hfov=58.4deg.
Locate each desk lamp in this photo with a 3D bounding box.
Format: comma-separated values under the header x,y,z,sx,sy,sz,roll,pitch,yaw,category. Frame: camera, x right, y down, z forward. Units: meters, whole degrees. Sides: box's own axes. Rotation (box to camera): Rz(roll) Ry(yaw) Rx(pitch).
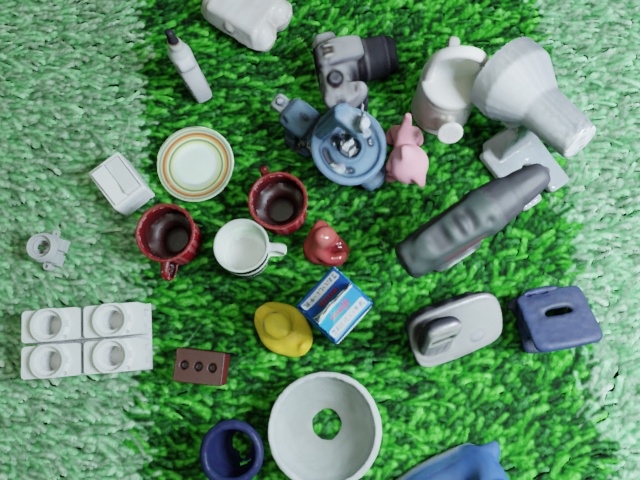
x,y,z,sx,sy,sz,roll,pitch,yaw,category
0.318,-0.173,0.868,0.118,0.213,0.203,-35,80,-5,desk lamp

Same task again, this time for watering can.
x,y,z,sx,sy,sz,roll,pitch,yaw,category
0.206,-0.237,0.892,0.101,0.194,0.173,-17,79,-1,watering can

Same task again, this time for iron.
x,y,z,sx,sy,sz,roll,pitch,yaw,category
0.164,0.387,0.804,0.258,0.141,0.118,-25,80,-3,iron

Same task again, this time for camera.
x,y,z,sx,sy,sz,roll,pitch,yaw,category
0.063,-0.286,0.953,0.137,0.101,0.143,-13,79,-1,camera

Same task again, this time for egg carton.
x,y,z,sx,sy,sz,roll,pitch,yaw,category
-0.128,-0.397,0.994,0.150,0.069,0.107,32,82,7,egg carton

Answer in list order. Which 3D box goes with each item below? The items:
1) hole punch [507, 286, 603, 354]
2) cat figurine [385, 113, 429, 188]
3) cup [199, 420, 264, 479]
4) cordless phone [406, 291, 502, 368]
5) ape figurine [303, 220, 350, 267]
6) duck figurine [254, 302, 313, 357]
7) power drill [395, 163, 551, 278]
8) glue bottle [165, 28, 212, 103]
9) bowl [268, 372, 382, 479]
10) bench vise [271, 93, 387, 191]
x,y,z,sx,sy,sz,roll,pitch,yaw,category
0.356,0.119,0.874,0.108,0.091,0.101,-12,79,-1,hole punch
0.139,-0.139,0.915,0.067,0.118,0.128,2,79,2,cat figurine
-0.127,0.322,0.847,0.091,0.095,0.118,15,80,4,cup
0.203,0.125,0.829,0.147,0.185,0.094,-24,79,-3,cordless phone
0.008,0.003,0.904,0.076,0.092,0.078,-12,79,-1,ape figurine
-0.059,0.137,0.884,0.104,0.086,0.077,39,83,8,duck figurine
0.211,-0.019,0.844,0.229,0.208,0.075,-33,80,-4,power drill
-0.219,-0.289,0.923,0.037,0.173,0.078,-32,80,-4,glue bottle
0.008,0.282,0.861,0.167,0.075,0.167,0,79,1,bowl
0.009,-0.158,0.870,0.207,0.220,0.121,16,80,5,bench vise
